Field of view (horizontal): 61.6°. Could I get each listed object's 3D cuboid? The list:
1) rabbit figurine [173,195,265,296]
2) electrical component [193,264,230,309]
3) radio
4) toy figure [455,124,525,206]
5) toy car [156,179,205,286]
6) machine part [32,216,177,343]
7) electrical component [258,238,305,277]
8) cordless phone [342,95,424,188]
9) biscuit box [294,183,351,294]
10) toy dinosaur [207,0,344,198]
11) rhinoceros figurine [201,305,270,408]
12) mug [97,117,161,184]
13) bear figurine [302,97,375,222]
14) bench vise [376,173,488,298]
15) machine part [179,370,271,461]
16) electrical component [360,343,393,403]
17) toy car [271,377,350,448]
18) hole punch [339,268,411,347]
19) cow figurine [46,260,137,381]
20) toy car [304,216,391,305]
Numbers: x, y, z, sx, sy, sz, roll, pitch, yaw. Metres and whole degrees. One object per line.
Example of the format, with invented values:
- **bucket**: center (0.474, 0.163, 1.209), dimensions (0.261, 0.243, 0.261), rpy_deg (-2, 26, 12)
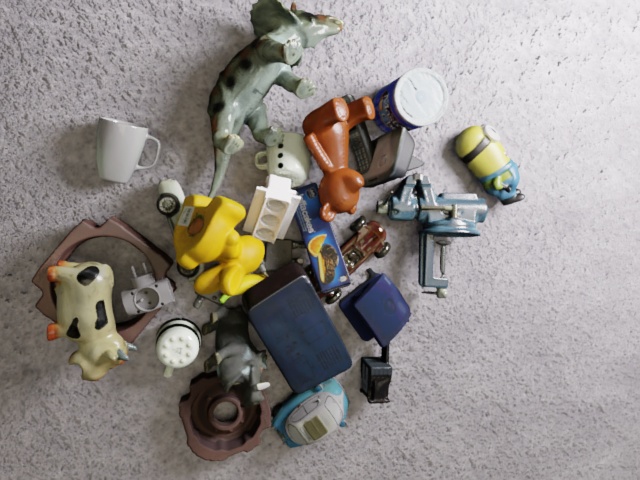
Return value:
- **rabbit figurine**: center (-0.159, 0.017, 0.929), dimensions (0.173, 0.122, 0.162), rpy_deg (32, 61, -52)
- **electrical component**: center (-0.201, 0.095, 1.023), dimensions (0.063, 0.021, 0.094), rpy_deg (30, 87, -13)
- **radio**: center (-0.042, 0.169, 1.008), dimensions (0.131, 0.073, 0.229), rpy_deg (-29, 114, -5)
- **toy figure**: center (0.346, -0.151, 1.093), dimensions (0.089, 0.082, 0.180), rpy_deg (-33, 102, -10)
- **toy car**: center (-0.251, -0.013, 0.977), dimensions (0.056, 0.073, 0.201), rpy_deg (-18, 98, -13)
- **machine part**: center (-0.376, 0.075, 0.953), dimensions (0.201, 0.087, 0.201), rpy_deg (39, 87, -11)
- **electrical component**: center (-0.076, 0.036, 1.033), dimensions (0.102, 0.045, 0.078), rpy_deg (8, 94, -13)
- **cordless phone**: center (0.102, -0.197, 1.005), dimensions (0.089, 0.147, 0.184), rpy_deg (-26, 96, -24)
- **biscuit box**: center (-0.002, -0.003, 1.010), dimensions (0.063, 0.059, 0.202), rpy_deg (-19, 80, -2)
- **toy dinosaur**: center (-0.126, -0.270, 0.961), dimensions (0.405, 0.192, 0.131), rpy_deg (-48, 138, 9)
- **rhinoceros figurine**: center (-0.153, 0.212, 0.986), dimensions (0.112, 0.073, 0.190), rpy_deg (1, 55, -34)
- **mug**: center (-0.344, -0.153, 0.952), dimensions (0.109, 0.081, 0.107), rpy_deg (13, 102, -20)
- **bear figurine**: center (0.039, -0.139, 0.952), dimensions (0.120, 0.132, 0.195), rpy_deg (-14, 88, -47)
- **bench vise**: center (0.218, -0.007, 1.056), dimensions (0.224, 0.129, 0.240), rpy_deg (2, 87, -13)
- **machine part**: center (-0.181, 0.326, 1.027), dimensions (0.179, 0.056, 0.179), rpy_deg (-1, 93, -13)
- **electrical component**: center (0.113, 0.258, 1.075), dimensions (0.048, 0.075, 0.119), rpy_deg (1, 98, -12)
- **toy car**: center (-0.014, 0.339, 1.040), dimensions (0.162, 0.103, 0.109), rpy_deg (-33, 99, -10)
- **hole punch**: center (0.117, 0.137, 1.062), dimensions (0.116, 0.092, 0.142), rpy_deg (-38, 97, -11)
- **cow figurine**: center (-0.370, 0.132, 0.875), dimensions (0.127, 0.085, 0.194), rpy_deg (0, 93, -6)
- **toy car**: center (0.051, 0.042, 1.059), dimensions (0.202, 0.053, 0.089), rpy_deg (-43, 104, -7)
